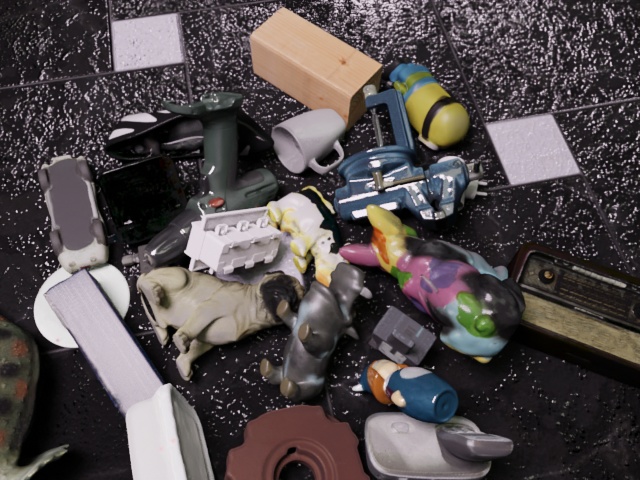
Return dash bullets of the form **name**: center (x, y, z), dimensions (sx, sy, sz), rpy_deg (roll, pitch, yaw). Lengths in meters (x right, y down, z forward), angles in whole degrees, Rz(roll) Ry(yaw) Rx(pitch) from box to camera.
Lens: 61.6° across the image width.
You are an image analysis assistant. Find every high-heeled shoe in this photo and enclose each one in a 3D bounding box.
- **high-heeled shoe**: center (-0.206, -0.152, 0.827), dimensions (0.249, 0.086, 0.145), rpy_deg (17, 45, 25)

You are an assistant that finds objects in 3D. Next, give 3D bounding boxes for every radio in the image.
- **radio**: center (0.363, 0.100, 0.738), dimensions (0.230, 0.073, 0.131), rpy_deg (21, 66, 8)

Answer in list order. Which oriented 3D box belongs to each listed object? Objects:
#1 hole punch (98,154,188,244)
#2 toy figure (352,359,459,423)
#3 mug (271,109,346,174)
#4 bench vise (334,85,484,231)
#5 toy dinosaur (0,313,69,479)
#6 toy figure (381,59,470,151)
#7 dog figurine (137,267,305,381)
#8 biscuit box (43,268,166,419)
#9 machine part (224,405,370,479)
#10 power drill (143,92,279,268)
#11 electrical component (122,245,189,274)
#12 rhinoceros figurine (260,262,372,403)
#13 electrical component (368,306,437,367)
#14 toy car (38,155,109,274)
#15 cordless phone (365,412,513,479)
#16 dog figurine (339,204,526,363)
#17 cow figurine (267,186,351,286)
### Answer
- **hole punch**: center (-0.258, -0.061, 0.801), dimensions (0.142, 0.092, 0.115), rpy_deg (-19, 103, -17)
- **toy figure**: center (0.101, 0.180, 0.661), dimensions (0.064, 0.155, 0.058), rpy_deg (29, 77, -31)
- **mug**: center (-0.004, -0.158, 0.849), dimensions (0.107, 0.080, 0.110), rpy_deg (-36, 65, -27)
- **bench vise**: center (0.119, -0.128, 0.797), dimensions (0.224, 0.128, 0.240), rpy_deg (-17, 73, 23)
- **toy dinosaur**: center (-0.409, 0.186, 0.661), dimensions (0.192, 0.131, 0.405), rpy_deg (-4, 60, -17)
- **toy figure**: center (0.170, -0.225, 0.880), dimensions (0.082, 0.089, 0.180), rpy_deg (-26, 70, -6)
- **dog figurine**: center (-0.134, 0.074, 0.737), dimensions (0.190, 0.121, 0.172), rpy_deg (-27, 70, -29)
- **biscuit box**: center (-0.273, 0.137, 0.699), dimensions (0.063, 0.059, 0.203), rpy_deg (-35, 78, -17)
- **machine part**: center (-0.026, 0.282, 0.633), dimensions (0.179, 0.056, 0.179), rpy_deg (5, 53, -7)
- **power drill**: center (-0.156, -0.090, 0.735), dimensions (0.086, 0.207, 0.232), rpy_deg (12, 29, 42)
- **electrical component**: center (-0.239, 0.036, 0.782), dimensions (0.094, 0.021, 0.063), rpy_deg (-11, 66, -7)
- **rhinoceros figurine**: center (0.001, 0.118, 0.686), dimensions (0.073, 0.112, 0.190), rpy_deg (25, 92, 53)
- **electrical component**: center (0.106, 0.125, 0.696), dimensions (0.075, 0.119, 0.048), rpy_deg (33, 69, 16)
- **toy car**: center (-0.366, -0.044, 0.798), dimensions (0.073, 0.056, 0.202), rpy_deg (-17, 62, -16)
- **cordless phone**: center (0.128, 0.237, 0.608), dimensions (0.147, 0.184, 0.089), rpy_deg (3, 69, -1)
- **dog figurine**: center (0.136, 0.045, 0.700), dimensions (0.219, 0.191, 0.108), rpy_deg (29, 109, -4)
- **cow figurine**: center (-0.001, -0.001, 0.784), dimensions (0.098, 0.068, 0.167), rpy_deg (-31, 70, -21)
